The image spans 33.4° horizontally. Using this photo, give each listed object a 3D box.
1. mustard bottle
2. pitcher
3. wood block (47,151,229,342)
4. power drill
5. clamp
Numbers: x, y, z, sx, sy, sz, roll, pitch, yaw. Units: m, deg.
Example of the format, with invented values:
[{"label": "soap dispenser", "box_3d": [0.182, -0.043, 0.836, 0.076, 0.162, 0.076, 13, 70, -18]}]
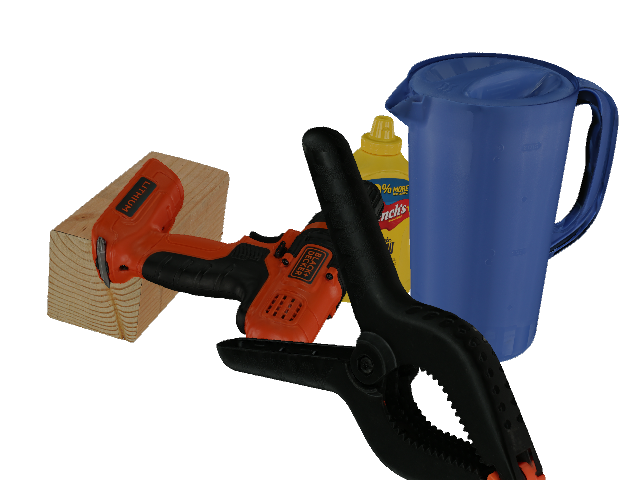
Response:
[{"label": "mustard bottle", "box_3d": [0.055, -0.033, 1.089, 0.096, 0.192, 0.058, -2, 22, -17]}, {"label": "pitcher", "box_3d": [0.143, -0.025, 0.879, 0.149, 0.243, 0.144, 17, 32, 30]}, {"label": "wood block", "box_3d": [-0.168, -0.001, 1.015, 0.090, 0.091, 0.205, 16, 28, 10]}, {"label": "power drill", "box_3d": [-0.060, -0.003, 0.800, 0.188, 0.057, 0.184, 16, 44, 17]}, {"label": "clamp", "box_3d": [0.034, 0.050, 0.553, 0.036, 0.165, 0.210, -14, 41, -45]}]
